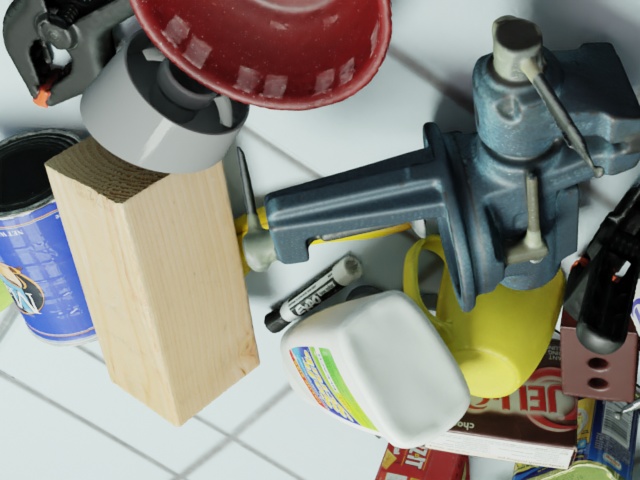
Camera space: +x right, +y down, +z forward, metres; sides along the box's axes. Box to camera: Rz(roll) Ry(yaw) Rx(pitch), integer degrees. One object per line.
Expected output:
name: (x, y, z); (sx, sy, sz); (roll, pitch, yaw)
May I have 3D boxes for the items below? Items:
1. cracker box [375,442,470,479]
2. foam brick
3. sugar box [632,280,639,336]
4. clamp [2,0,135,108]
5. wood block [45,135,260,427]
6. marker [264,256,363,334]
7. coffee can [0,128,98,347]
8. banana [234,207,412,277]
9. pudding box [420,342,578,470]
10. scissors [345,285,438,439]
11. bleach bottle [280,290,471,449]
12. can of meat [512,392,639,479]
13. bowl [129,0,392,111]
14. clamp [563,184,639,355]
cracker box: (0.087, 0.283, 0.947); (0.072, 0.164, 0.214); (9, 137, 20)
foam brick: (0.200, 0.069, 0.754); (0.053, 0.051, 0.078); (5, 135, 20)
sugar box: (0.246, 0.072, 0.645); (0.048, 0.176, 0.093); (-2, 143, -21)
clamp: (-0.159, -0.146, 0.705); (0.120, 0.039, 0.172); (25, 145, 4)
wood block: (-0.118, 0.022, 0.787); (0.090, 0.090, 0.206); (26, 138, 36)
marker: (-0.008, 0.046, 0.851); (0.020, 0.020, 0.121); (37, 137, -15)
coffee can: (-0.206, -0.001, 0.831); (0.103, 0.102, 0.140); (4, 135, 21)
banana: (-0.021, -0.003, 0.796); (0.069, 0.037, 0.198); (22, 149, -38)
pudding box: (0.135, 0.118, 0.796); (0.113, 0.090, 0.039); (5, 139, 9)
scissors: (0.045, 0.100, 0.884); (0.096, 0.016, 0.202); (25, 138, -5)
bleach bottle: (0.023, 0.099, 0.797); (0.102, 0.068, 0.251); (59, 163, 1)
can of meat: (0.198, 0.163, 0.830); (0.057, 0.083, 0.102); (37, 137, -16)
bowl: (-0.030, -0.152, 0.620); (0.162, 0.055, 0.162); (13, 142, 10)
clamp: (0.177, 0.010, 0.632); (0.036, 0.164, 0.210); (31, 165, 8)
